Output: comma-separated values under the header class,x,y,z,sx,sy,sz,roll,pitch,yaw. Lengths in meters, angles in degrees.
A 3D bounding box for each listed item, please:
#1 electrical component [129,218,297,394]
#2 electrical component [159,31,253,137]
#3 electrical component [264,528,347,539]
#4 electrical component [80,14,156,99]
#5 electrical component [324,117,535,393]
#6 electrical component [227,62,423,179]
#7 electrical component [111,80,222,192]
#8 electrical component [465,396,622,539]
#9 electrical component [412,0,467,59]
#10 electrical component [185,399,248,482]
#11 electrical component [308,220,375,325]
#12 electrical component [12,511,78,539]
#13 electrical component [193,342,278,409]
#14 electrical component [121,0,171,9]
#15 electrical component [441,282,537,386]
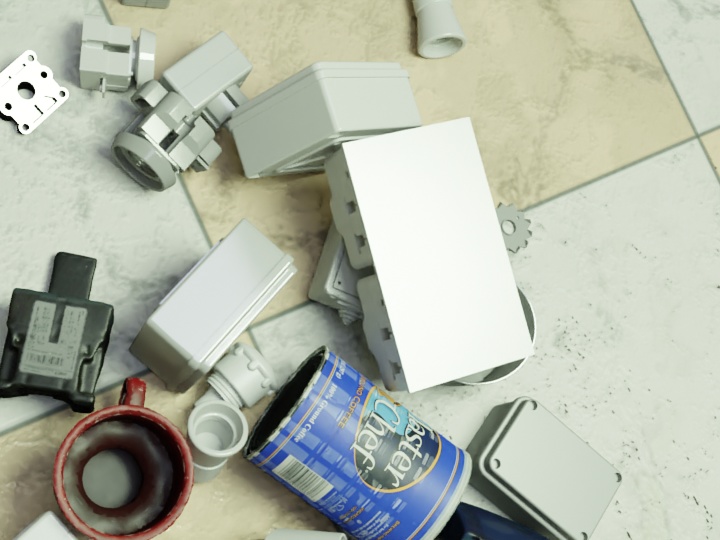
class,x,y,z,sx,sy,sz,roll,pitch,yaw
electrical component,-0.110,0.029,0.790,0.056,0.109,0.108,42,66,-4
electrical component,-0.114,-0.137,0.863,0.066,0.047,0.076,-42,94,-24
electrical component,-0.036,0.236,0.773,0.064,0.099,0.099,-3,77,7
electrical component,-0.189,-0.167,0.843,0.055,0.048,0.066,4,76,-12
electrical component,0.049,-0.010,0.820,0.105,0.060,0.186,-14,88,-21
electrical component,-0.027,-0.116,0.840,0.109,0.109,0.056,-13,83,-50
electrical component,-0.154,-0.098,0.831,0.078,0.058,0.057,47,66,-23
electrical component,0.148,0.166,0.881,0.113,0.057,0.078,40,67,-7
electrical component,0.067,-0.227,0.958,0.044,0.044,0.065,-5,74,-22
electrical component,-0.111,0.128,0.787,0.044,0.065,0.044,11,54,-16
electrical component,0.000,0.000,0.868,0.062,0.061,0.096,22,76,-16
electrical component,-0.206,0.208,0.731,0.047,0.066,0.076,-42,93,-24
electrical component,-0.097,0.088,0.815,0.062,0.048,0.048,-40,93,-15
electrical component,-0.154,-0.252,0.876,0.077,0.047,0.065,0,78,-19
electrical component,0.086,0.048,0.883,0.099,0.064,0.099,5,75,-20
